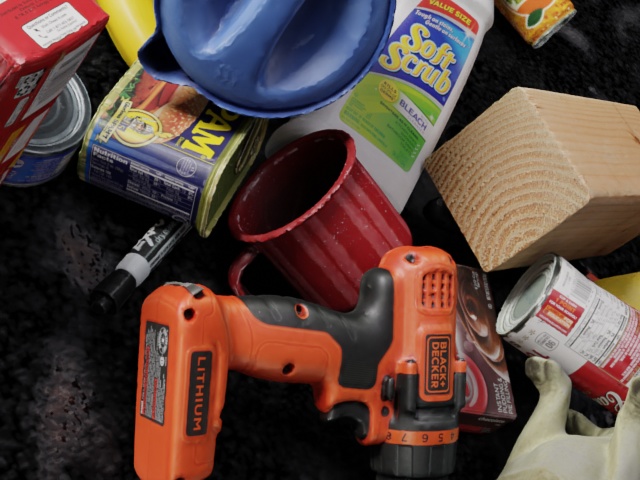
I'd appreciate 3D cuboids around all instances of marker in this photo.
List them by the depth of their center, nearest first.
[{"bbox_3d":[-0.098,0.004,0.628,0.020,0.020,0.121,42,43,-6],"label":"marker"}]

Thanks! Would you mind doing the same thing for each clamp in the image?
[{"bbox_3d":[0.145,-0.005,0.812,0.171,0.039,0.120,42,43,-5],"label":"clamp"}]

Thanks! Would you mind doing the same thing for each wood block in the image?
[{"bbox_3d":[0.177,-0.043,0.764,0.205,0.090,0.091,-4,61,-53],"label":"wood block"}]

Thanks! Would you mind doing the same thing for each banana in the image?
[{"bbox_3d":[-0.121,-0.164,0.719,0.069,0.037,0.198,2,59,-37],"label":"banana"}]

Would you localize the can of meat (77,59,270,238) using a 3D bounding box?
[{"bbox_3d":[-0.085,-0.061,0.640,0.084,0.057,0.102,23,45,4],"label":"can of meat"}]

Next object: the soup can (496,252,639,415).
[{"bbox_3d":[0.176,0.062,0.702,0.102,0.069,0.068,34,44,-5],"label":"soup can"}]

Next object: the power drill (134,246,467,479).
[{"bbox_3d":[-0.005,0.093,0.583,0.187,0.057,0.184,2,88,-30],"label":"power drill"}]

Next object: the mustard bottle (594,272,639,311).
[{"bbox_3d":[0.243,0.054,0.805,0.191,0.096,0.058,-8,67,-41],"label":"mustard bottle"}]

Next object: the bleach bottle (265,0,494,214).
[{"bbox_3d":[0.060,-0.134,0.765,0.102,0.068,0.250,39,61,-21],"label":"bleach bottle"}]

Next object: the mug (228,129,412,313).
[{"bbox_3d":[-0.004,0.001,0.655,0.117,0.093,0.081,-45,120,-9],"label":"mug"}]

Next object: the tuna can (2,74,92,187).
[{"bbox_3d":[-0.176,-0.075,0.614,0.086,0.034,0.086,21,49,-26],"label":"tuna can"}]

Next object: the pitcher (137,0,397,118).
[{"bbox_3d":[-0.032,-0.185,0.671,0.149,0.145,0.243,10,26,-16],"label":"pitcher"}]

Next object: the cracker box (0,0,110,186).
[{"bbox_3d":[-0.227,-0.117,0.509,0.213,0.164,0.072,44,41,-3],"label":"cracker box"}]

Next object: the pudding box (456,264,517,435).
[{"bbox_3d":[0.076,0.068,0.705,0.089,0.039,0.113,13,53,-31],"label":"pudding box"}]
